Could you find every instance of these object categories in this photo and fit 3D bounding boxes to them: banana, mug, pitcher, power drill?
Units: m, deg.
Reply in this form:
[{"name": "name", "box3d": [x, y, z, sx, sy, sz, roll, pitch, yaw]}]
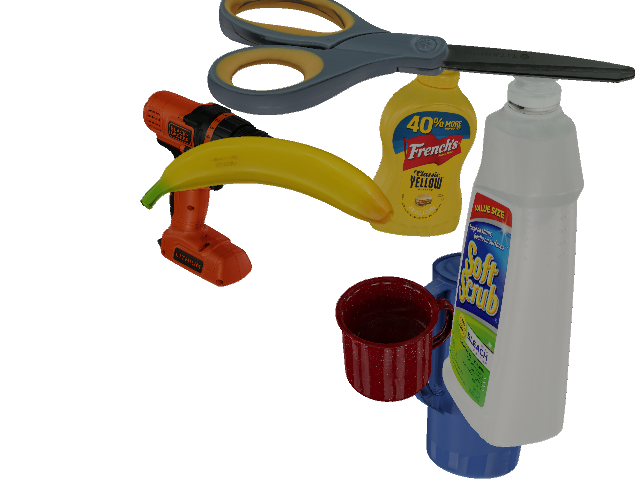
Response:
[{"name": "banana", "box3d": [-0.038, -0.048, 0.830, 0.198, 0.069, 0.037, 3, -19, 12]}, {"name": "mug", "box3d": [0.073, 0.090, 0.986, 0.117, 0.081, 0.093, -20, 42, -18]}, {"name": "pitcher", "box3d": [0.174, 0.143, 1.209, 0.149, 0.243, 0.145, 6, 17, 9]}, {"name": "power drill", "box3d": [-0.108, -0.049, 1.108, 0.185, 0.188, 0.057, 27, 37, 34]}]

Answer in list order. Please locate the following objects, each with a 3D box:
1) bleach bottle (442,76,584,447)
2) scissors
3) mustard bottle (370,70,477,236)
[{"name": "bleach bottle", "box3d": [0.125, 0.007, 0.689, 0.068, 0.251, 0.103, -9, 31, -12]}, {"name": "scissors", "box3d": [0.035, -0.077, 0.497, 0.202, 0.016, 0.096, 18, 51, 19]}, {"name": "mustard bottle", "box3d": [0.105, -0.099, 1.065, 0.096, 0.192, 0.058, 3, 27, -11]}]
